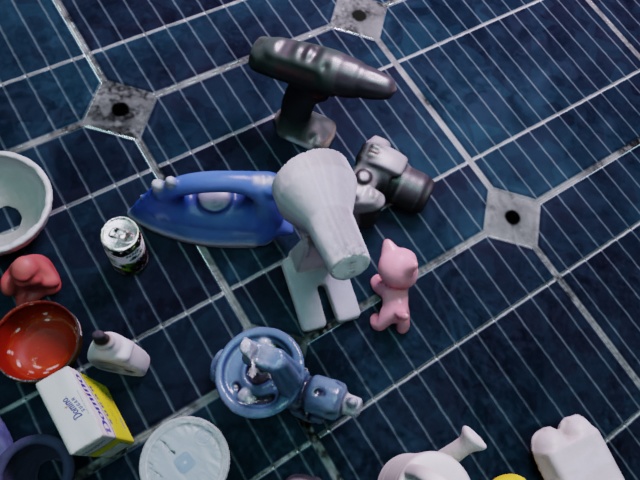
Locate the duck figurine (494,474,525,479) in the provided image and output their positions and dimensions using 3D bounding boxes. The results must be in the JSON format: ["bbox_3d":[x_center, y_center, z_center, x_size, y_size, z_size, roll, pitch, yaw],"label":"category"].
[{"bbox_3d":[0.266,0.375,0.787,0.077,0.086,0.105,32,67,5],"label":"duck figurine"}]

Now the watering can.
[{"bbox_3d":[0.145,0.316,0.732,0.101,0.194,0.173,21,66,0],"label":"watering can"}]

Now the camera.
[{"bbox_3d":[0.114,-0.090,0.943,0.137,0.101,0.143,25,66,1],"label":"camera"}]

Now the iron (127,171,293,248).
[{"bbox_3d":[-0.166,-0.064,0.863,0.258,0.141,0.118,-1,68,-10],"label":"iron"}]

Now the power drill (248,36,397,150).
[{"bbox_3d":[-0.005,-0.233,0.923,0.229,0.208,0.076,23,66,0],"label":"power drill"}]

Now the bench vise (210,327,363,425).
[{"bbox_3d":[-0.041,0.169,0.746,0.207,0.219,0.121,4,67,-8],"label":"bench vise"}]

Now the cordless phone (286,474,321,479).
[{"bbox_3d":[0.014,0.349,0.701,0.147,0.185,0.094,21,66,0],"label":"cordless phone"}]

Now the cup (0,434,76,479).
[{"bbox_3d":[-0.333,0.300,0.712,0.117,0.095,0.092,35,67,6],"label":"cup"}]

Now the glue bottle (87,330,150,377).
[{"bbox_3d":[-0.269,0.143,0.744,0.078,0.173,0.037,13,66,-4],"label":"glue bottle"}]

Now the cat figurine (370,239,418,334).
[{"bbox_3d":[0.118,0.068,0.870,0.067,0.117,0.128,2,68,-8],"label":"cat figurine"}]

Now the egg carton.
[{"bbox_3d":[0.374,0.339,0.829,0.107,0.069,0.150,-19,72,-16],"label":"egg carton"}]

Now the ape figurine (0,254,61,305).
[{"bbox_3d":[-0.407,0.050,0.803,0.078,0.092,0.076,13,66,-4],"label":"ape figurine"}]

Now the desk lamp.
[{"bbox_3d":[0.008,0.003,0.826,0.118,0.213,0.203,-14,71,-15],"label":"desk lamp"}]

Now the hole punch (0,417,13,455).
[{"bbox_3d":[-0.438,0.271,0.708,0.109,0.091,0.101,-32,76,-20],"label":"hole punch"}]

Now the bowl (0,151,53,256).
[{"bbox_3d":[-0.472,-0.043,0.839,0.167,0.074,0.167,3,68,-8],"label":"bowl"}]
